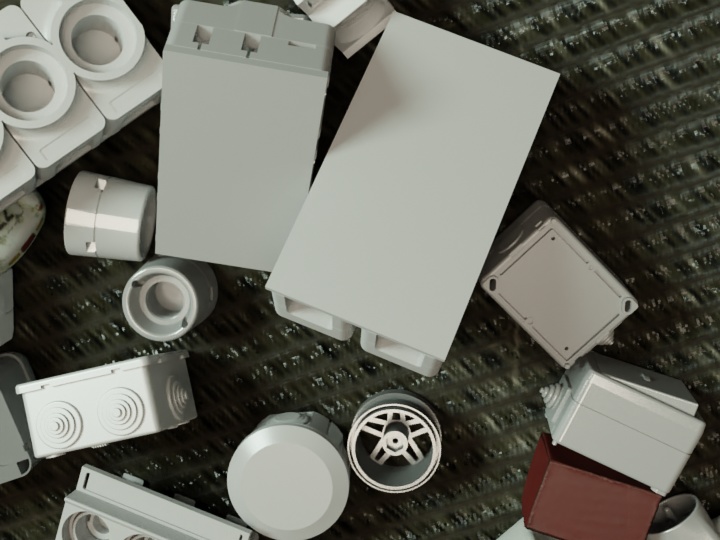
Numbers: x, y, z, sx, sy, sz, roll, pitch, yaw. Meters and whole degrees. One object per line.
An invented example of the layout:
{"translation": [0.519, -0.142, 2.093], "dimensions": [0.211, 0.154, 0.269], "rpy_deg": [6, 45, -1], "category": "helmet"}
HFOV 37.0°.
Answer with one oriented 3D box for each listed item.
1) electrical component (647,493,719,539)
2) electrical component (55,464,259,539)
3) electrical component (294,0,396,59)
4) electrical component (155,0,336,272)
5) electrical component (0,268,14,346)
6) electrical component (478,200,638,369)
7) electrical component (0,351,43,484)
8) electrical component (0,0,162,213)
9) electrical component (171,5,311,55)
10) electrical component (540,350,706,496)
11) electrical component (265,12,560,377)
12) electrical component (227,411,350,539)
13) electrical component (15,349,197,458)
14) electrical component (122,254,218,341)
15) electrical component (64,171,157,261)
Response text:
{"translation": [0.239, 0.182, 0.708], "dimensions": [0.079, 0.043, 0.077], "rpy_deg": [-32, 97, 10], "category": "electrical component"}
{"translation": [-0.135, 0.184, 0.726], "dimensions": [0.121, 0.063, 0.078], "rpy_deg": [19, 102, 9], "category": "electrical component"}
{"translation": [-0.015, -0.170, 0.650], "dimensions": [0.042, 0.081, 0.063], "rpy_deg": [-36, 74, 10], "category": "electrical component"}
{"translation": [-0.070, -0.077, 0.639], "dimensions": [0.089, 0.061, 0.150], "rpy_deg": [9, 134, -4], "category": "electrical component"}
{"translation": [-0.287, 0.028, 0.716], "dimensions": [0.096, 0.061, 0.061], "rpy_deg": [4, 101, 4], "category": "electrical component"}
{"translation": [0.126, 0.011, 0.679], "dimensions": [0.062, 0.061, 0.096], "rpy_deg": [-44, 102, 11], "category": "electrical component"}
{"translation": [-0.273, 0.110, 0.733], "dimensions": [0.113, 0.057, 0.078], "rpy_deg": [-19, 99, 9], "category": "electrical component"}
{"translation": [-0.201, -0.106, 0.651], "dimensions": [0.150, 0.062, 0.089], "rpy_deg": [-38, 96, -16], "category": "electrical component"}
{"translation": [-0.073, -0.124, 0.674], "dimensions": [0.083, 0.047, 0.075], "rpy_deg": [6, 103, 4], "category": "electrical component"}
{"translation": [0.163, 0.089, 0.687], "dimensions": [0.096, 0.061, 0.061], "rpy_deg": [25, 102, 0], "category": "electrical component"}
{"translation": [0.032, -0.044, 0.635], "dimensions": [0.105, 0.060, 0.186], "rpy_deg": [22, 73, 6], "category": "electrical component"}
{"translation": [-0.045, 0.135, 0.721], "dimensions": [0.080, 0.051, 0.080], "rpy_deg": [1, 101, 5], "category": "electrical component"}
{"translation": [-0.160, 0.086, 0.698], "dimensions": [0.100, 0.100, 0.048], "rpy_deg": [-13, 87, 7], "category": "electrical component"}
{"translation": [-0.125, 0.017, 0.706], "dimensions": [0.055, 0.047, 0.055], "rpy_deg": [1, 101, 5], "category": "electrical component"}
{"translation": [-0.160, -0.033, 0.697], "dimensions": [0.047, 0.055, 0.055], "rpy_deg": [9, 102, 0], "category": "electrical component"}
